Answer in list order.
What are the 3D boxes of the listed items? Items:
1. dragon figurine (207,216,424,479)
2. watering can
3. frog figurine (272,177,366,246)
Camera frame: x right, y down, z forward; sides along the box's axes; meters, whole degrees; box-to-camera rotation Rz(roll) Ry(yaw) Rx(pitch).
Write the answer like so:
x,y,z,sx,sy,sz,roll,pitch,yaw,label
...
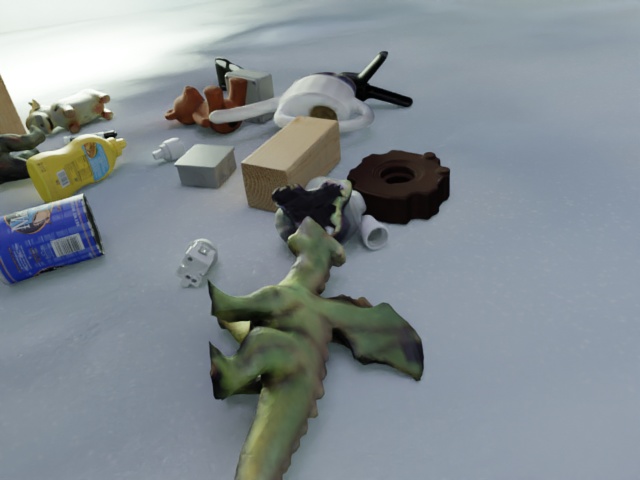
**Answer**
x,y,z,sx,sy,sz,roll,pitch,yaw,label
0.002,0.121,0.568,0.243,0.119,0.420,-5,43,-13,dragon figurine
-0.050,-0.298,1.140,0.348,0.101,0.229,6,36,8,watering can
0.002,-0.040,0.804,0.137,0.123,0.159,-27,-5,5,frog figurine
